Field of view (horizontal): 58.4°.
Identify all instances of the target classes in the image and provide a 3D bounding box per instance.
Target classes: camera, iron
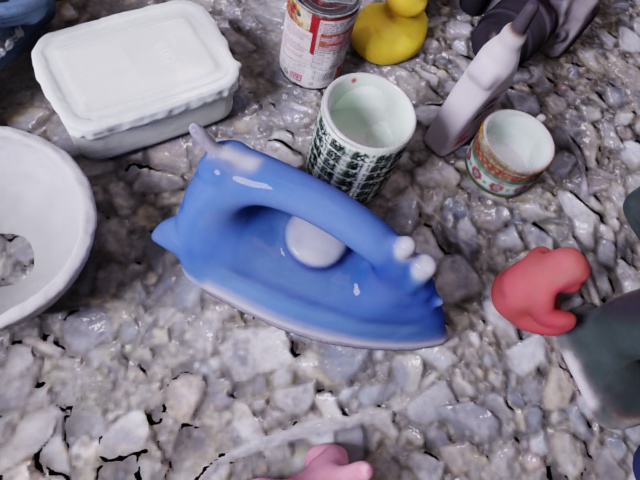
[{"bbox_3d":[0.221,-0.262,0.635,0.143,0.101,0.137,42,64,10],"label":"camera"},{"bbox_3d":[0.004,0.002,0.442,0.258,0.141,0.119,25,63,2],"label":"iron"}]

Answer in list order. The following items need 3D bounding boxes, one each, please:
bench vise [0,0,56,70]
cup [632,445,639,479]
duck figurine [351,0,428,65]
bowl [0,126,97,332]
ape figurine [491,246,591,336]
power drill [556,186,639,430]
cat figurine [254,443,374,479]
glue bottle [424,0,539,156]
[{"bbox_3d":[-0.279,-0.188,0.433,0.121,0.219,0.207,3,64,-9],"label":"bench vise"},{"bbox_3d":[0.280,0.184,0.435,0.118,0.095,0.091,-32,74,-23],"label":"cup"},{"bbox_3d":[0.082,-0.244,0.607,0.077,0.086,0.105,45,65,11],"label":"duck figurine"},{"bbox_3d":[-0.249,0.002,0.430,0.167,0.074,0.167,5,64,-9],"label":"bowl"},{"bbox_3d":[0.196,0.037,0.491,0.076,0.092,0.078,13,63,-4],"label":"ape figurine"},{"bbox_3d":[0.276,0.076,0.422,0.076,0.208,0.229,-13,68,-17],"label":"power drill"},{"bbox_3d":[-0.021,0.176,0.366,0.128,0.117,0.067,-21,70,-20],"label":"cat figurine"},{"bbox_3d":[0.153,-0.149,0.526,0.037,0.173,0.078,44,65,11],"label":"glue bottle"}]
